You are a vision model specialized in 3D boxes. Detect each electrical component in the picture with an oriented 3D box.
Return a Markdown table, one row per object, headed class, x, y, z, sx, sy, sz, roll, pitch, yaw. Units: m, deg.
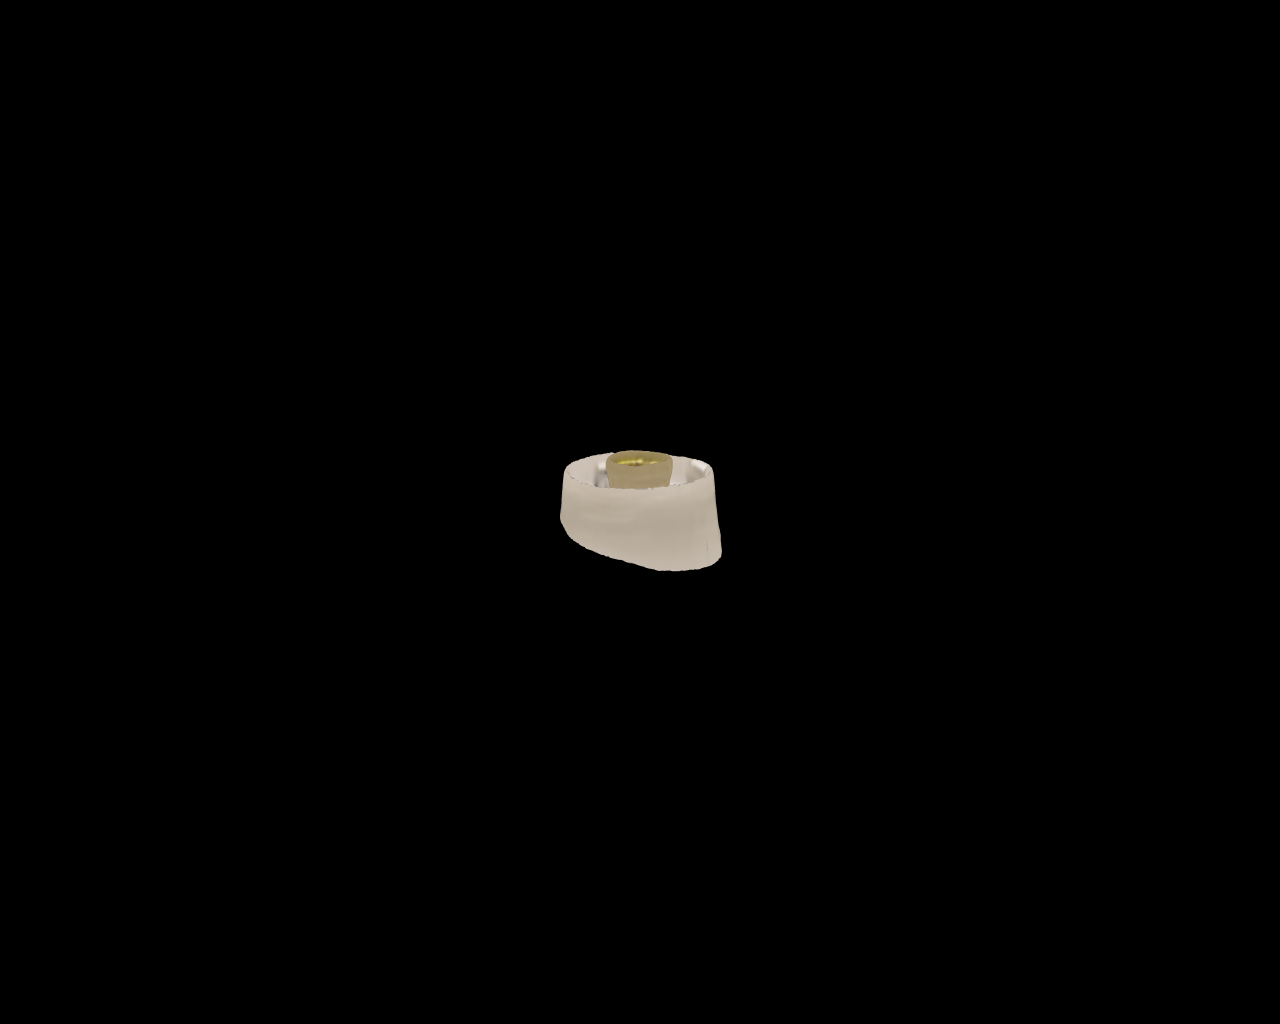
| class | x | y | z | sx | sy | sz | roll | pitch | yaw |
| --- | --- | --- | --- | --- | --- | --- | --- | --- | --- |
| electrical component | 0.001 | -0.003 | 0.650 | 0.099 | 0.064 | 0.099 | 0 | 16 | 0 |
